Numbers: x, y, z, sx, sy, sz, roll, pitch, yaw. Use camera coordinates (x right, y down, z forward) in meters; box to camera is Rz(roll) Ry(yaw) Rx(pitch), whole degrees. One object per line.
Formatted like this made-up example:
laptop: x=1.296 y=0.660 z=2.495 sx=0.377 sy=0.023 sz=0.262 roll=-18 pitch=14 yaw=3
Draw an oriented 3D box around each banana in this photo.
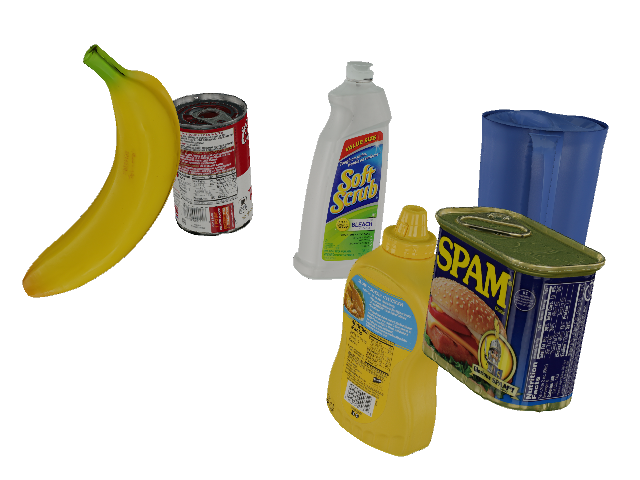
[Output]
banana: x=-0.127 y=-0.031 z=0.642 sx=0.069 sy=0.198 sz=0.037 roll=19 pitch=38 yaw=-10

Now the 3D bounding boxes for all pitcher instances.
pitcher: x=0.230 y=-0.017 z=1.160 sx=0.148 sy=0.243 sz=0.145 roll=-8 pitch=19 yaw=-35

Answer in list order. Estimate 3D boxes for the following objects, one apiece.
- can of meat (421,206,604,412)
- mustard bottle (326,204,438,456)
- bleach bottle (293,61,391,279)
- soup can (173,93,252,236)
can of meat: x=0.101 y=0.036 z=0.585 sx=0.057 sy=0.084 sz=0.102 roll=-3 pitch=20 yaw=-26
mustard bottle: x=0.057 y=0.064 z=0.831 sx=0.058 sy=0.192 sz=0.096 roll=-11 pitch=28 yaw=-39
bleach bottle: x=0.028 y=-0.082 z=1.249 sx=0.102 sy=0.251 sz=0.068 roll=-3 pitch=19 yaw=-21
soup can: x=-0.092 y=-0.063 z=0.889 sx=0.068 sy=0.102 sz=0.068 roll=-1 pitch=30 yaw=1
